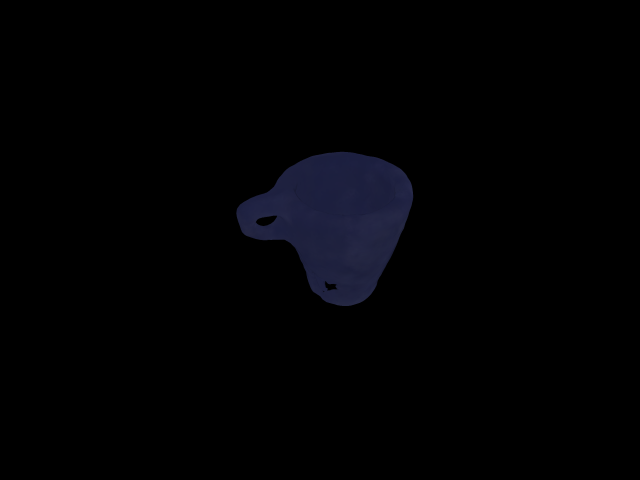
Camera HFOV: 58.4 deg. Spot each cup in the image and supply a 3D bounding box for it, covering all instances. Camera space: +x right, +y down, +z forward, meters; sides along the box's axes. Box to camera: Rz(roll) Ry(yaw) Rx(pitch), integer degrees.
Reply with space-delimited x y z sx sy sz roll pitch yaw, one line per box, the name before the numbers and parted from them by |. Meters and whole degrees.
cup | 0.004 0.001 0.400 0.118 0.095 0.091 -11 39 -13
